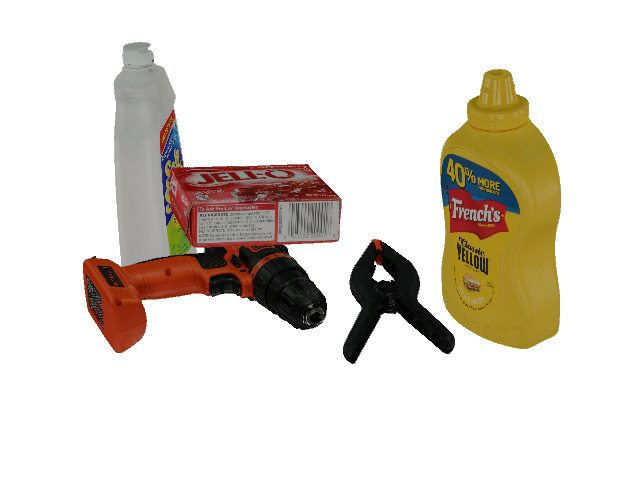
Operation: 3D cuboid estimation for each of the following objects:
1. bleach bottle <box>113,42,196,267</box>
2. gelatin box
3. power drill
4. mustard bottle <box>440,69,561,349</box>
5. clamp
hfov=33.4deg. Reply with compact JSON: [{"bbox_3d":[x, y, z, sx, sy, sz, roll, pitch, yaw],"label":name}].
[{"bbox_3d":[-0.181,-0.079,1.117,0.068,0.251,0.102,4,26,15],"label":"bleach bottle"},{"bbox_3d":[-0.040,-0.022,0.626,0.089,0.030,0.073,-2,20,-16],"label":"gelatin box"},{"bbox_3d":[-0.107,0.046,0.960,0.187,0.057,0.185,-11,25,-26],"label":"power drill"},{"bbox_3d":[0.124,-0.025,0.742,0.058,0.192,0.096,-20,31,-27],"label":"mustard bottle"},{"bbox_3d":[0.086,0.068,1.189,0.120,0.171,0.039,5,-43,-3],"label":"clamp"}]
